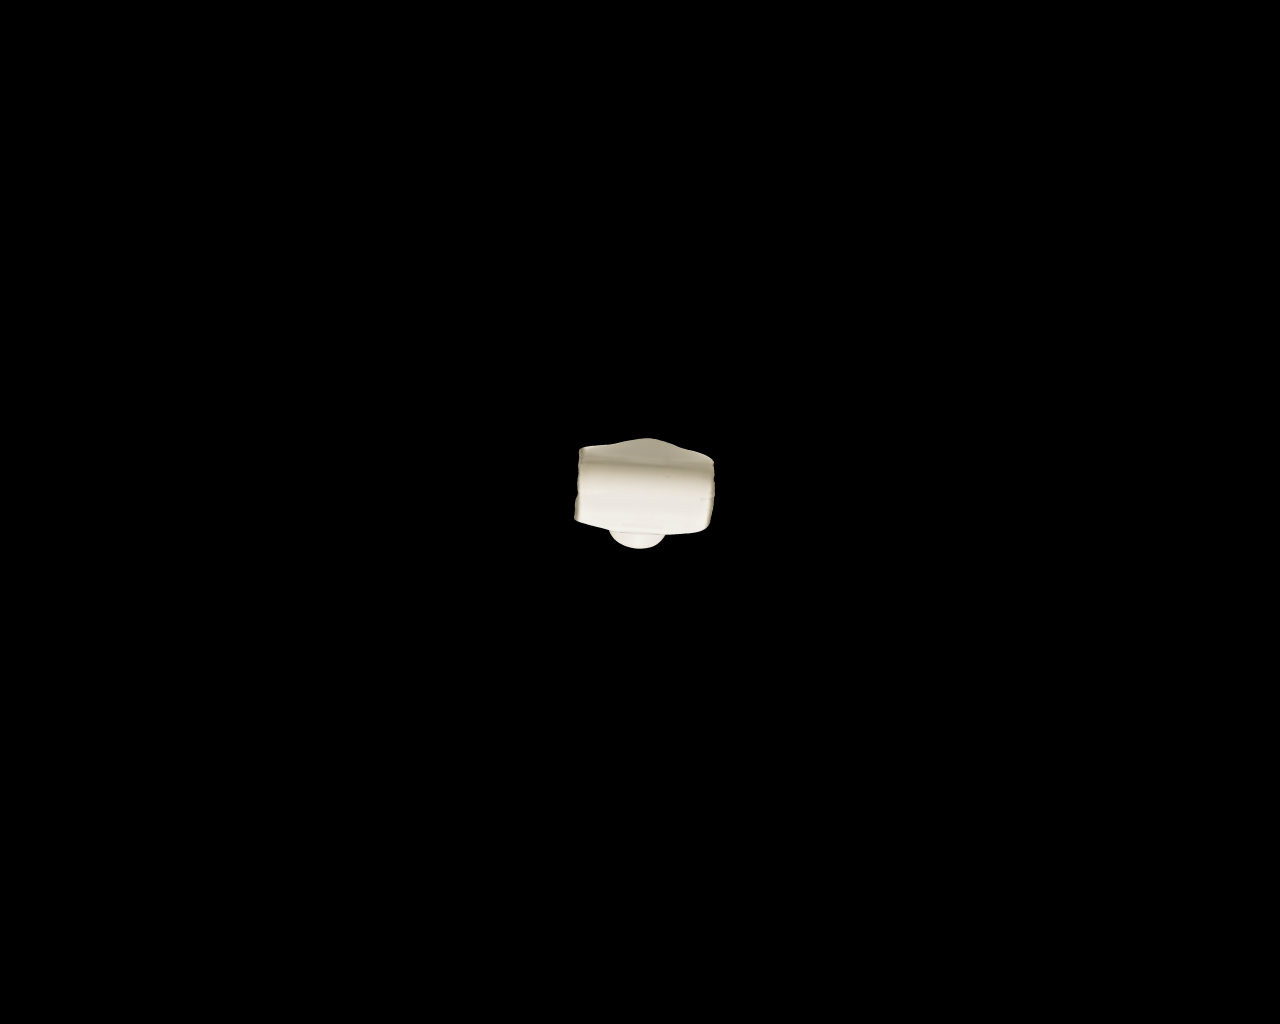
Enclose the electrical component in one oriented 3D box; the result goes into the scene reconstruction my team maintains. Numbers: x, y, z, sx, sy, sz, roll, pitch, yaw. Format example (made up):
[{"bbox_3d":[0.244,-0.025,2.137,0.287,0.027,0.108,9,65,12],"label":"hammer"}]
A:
[{"bbox_3d":[0.001,-0.003,0.650,0.077,0.043,0.079,4,-39,-4],"label":"electrical component"}]
